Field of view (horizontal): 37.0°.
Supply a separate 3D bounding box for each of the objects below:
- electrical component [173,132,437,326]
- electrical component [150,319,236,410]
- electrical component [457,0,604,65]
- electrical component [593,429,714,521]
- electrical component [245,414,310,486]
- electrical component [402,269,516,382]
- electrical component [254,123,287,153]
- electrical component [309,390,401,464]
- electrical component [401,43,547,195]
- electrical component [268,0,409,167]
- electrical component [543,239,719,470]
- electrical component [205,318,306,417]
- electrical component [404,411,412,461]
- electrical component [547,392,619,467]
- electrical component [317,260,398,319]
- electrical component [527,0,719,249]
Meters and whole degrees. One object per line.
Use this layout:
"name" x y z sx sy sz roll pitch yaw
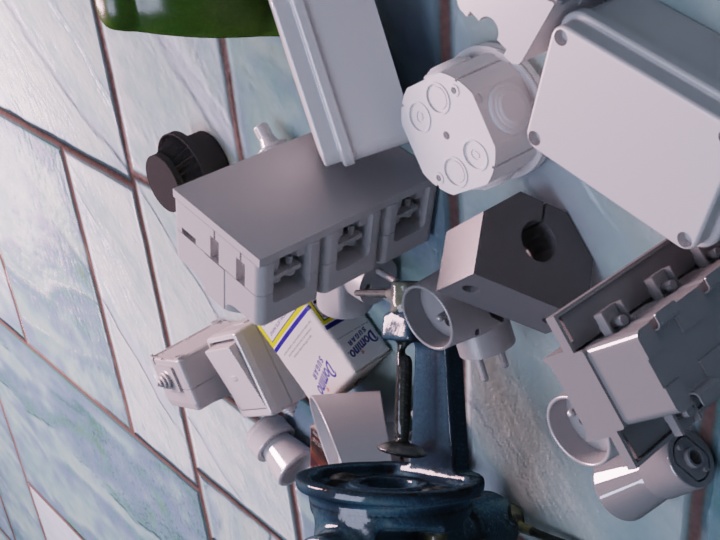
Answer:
"electrical component" -0.034 -0.033 0.701 0.089 0.150 0.061 38 139 33
"electrical component" -0.145 0.093 1.002 0.062 0.096 0.061 -2 113 55
"electrical component" 0.096 -0.153 0.519 0.050 0.056 0.089 51 146 17
"electrical component" 0.174 0.118 0.630 0.044 0.044 0.065 57 143 7
"electrical component" -0.075 0.167 1.008 0.055 0.045 0.045 43 143 27
"electrical component" 0.074 0.030 0.668 0.043 0.077 0.079 2 116 53
"electrical component" -0.061 -0.082 0.811 0.061 0.035 0.035 61 148 6
"electrical component" -0.002 0.140 0.826 0.099 0.064 0.099 -10 -90 -89
"electrical component" 0.067 -0.085 0.615 0.080 0.051 0.080 34 138 37
"electrical component" -0.013 -0.126 0.661 0.078 0.057 0.113 -112 4 -74
"electrical component" 0.155 0.029 0.512 0.063 0.121 0.078 -29 89 55
"electrical component" -0.087 0.090 0.951 0.062 0.061 0.096 -15 101 57
"electrical component" 0.053 0.134 0.807 0.048 0.048 0.062 3 109 53
"electrical component" 0.154 0.068 0.584 0.079 0.077 0.043 -24 93 57
"electrical component" 0.000 0.000 0.778 0.079 0.044 0.077 31 137 39
"electrical component" 0.143 -0.072 0.513 0.113 0.057 0.078 40 142 30
